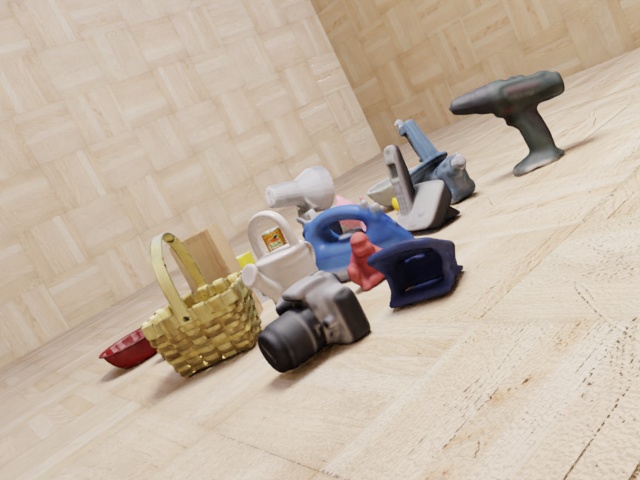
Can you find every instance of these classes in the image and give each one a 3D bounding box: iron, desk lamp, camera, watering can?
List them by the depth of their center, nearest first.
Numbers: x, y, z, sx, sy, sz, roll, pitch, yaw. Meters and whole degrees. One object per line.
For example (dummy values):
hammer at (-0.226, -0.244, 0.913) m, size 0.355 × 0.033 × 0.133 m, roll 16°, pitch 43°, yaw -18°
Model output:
camera at (-0.027, 0.111, 0.790) m, size 0.137 × 0.101 × 0.142 m, roll -32°, pitch 10°, yaw -29°
watering can at (-0.067, 0.040, 1.011) m, size 0.100 × 0.194 × 0.173 m, roll -24°, pitch 9°, yaw 17°
iron at (0.065, -0.010, 1.092) m, size 0.257 × 0.141 × 0.119 m, roll -19°, pitch 12°, yaw 40°
desk lamp at (-0.040, -0.069, 1.503) m, size 0.204 × 0.213 × 0.117 m, roll -32°, pitch 11°, yaw -31°

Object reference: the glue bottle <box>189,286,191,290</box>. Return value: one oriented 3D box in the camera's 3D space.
glue bottle at (-0.291, 0.103, 1.373) m, size 0.037 × 0.173 × 0.078 m, roll -25°, pitch 9°, yaw 11°

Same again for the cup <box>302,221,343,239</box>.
cup at (0.012, 0.005, 1.313) m, size 0.092 × 0.095 × 0.117 m, roll -31°, pitch 10°, yaw -24°

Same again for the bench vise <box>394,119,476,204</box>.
bench vise at (0.260, -0.191, 1.310) m, size 0.122 × 0.220 × 0.206 m, roll -34°, pitch 11°, yaw -37°

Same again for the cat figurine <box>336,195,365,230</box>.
cat figurine at (0.084, -0.069, 1.453) m, size 0.067 × 0.118 × 0.128 m, roll -17°, pitch 13°, yaw 46°

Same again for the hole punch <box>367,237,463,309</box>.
hole punch at (0.133, 0.033, 0.808) m, size 0.108 × 0.091 × 0.101 m, roll -21°, pitch 10°, yaw 32°

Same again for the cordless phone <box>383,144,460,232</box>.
cordless phone at (0.189, -0.110, 1.163) m, size 0.094 × 0.185 × 0.147 m, roll -31°, pitch 10°, yaw -22°

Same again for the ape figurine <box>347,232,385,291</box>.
ape figurine at (0.078, 0.030, 0.980) m, size 0.077 × 0.092 × 0.076 m, roll -24°, pitch 9°, yaw 15°

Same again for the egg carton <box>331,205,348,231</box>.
egg carton at (0.047, -0.056, 1.649) m, size 0.107 × 0.069 × 0.150 m, roll -30°, pitch 9°, yaw -21°

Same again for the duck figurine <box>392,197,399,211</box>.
duck figurine at (0.227, -0.127, 1.474) m, size 0.104 × 0.086 × 0.077 m, roll -27°, pitch 9°, yaw -2°

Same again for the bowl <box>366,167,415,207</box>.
bowl at (0.219, -0.138, 1.599) m, size 0.167 × 0.075 × 0.167 m, roll -26°, pitch 9°, yaw 5°

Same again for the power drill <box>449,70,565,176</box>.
power drill at (0.418, -0.250, 1.222) m, size 0.229 × 0.208 × 0.076 m, roll -24°, pitch 9°, yaw 16°
